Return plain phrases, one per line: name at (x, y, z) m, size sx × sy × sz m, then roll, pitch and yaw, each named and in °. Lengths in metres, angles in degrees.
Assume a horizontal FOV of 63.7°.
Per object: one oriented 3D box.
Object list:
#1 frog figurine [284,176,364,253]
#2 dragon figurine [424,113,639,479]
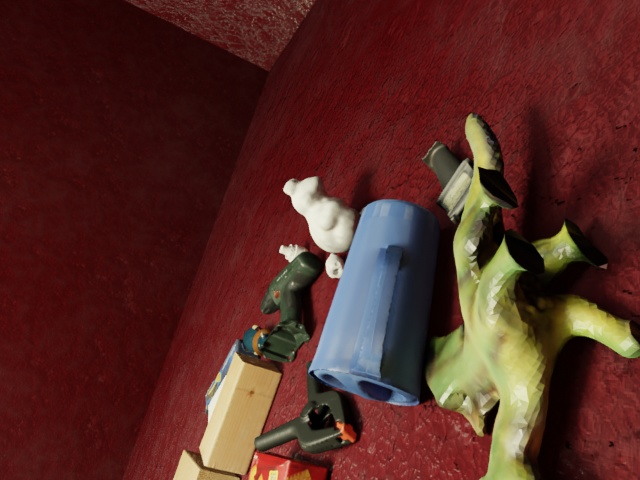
frog figurine at (0.003, -0.047, 0.943) m, size 0.122 × 0.159 × 0.138 m, roll -67°, pitch 18°, yaw 5°
dragon figurine at (0.153, 0.066, 0.507) m, size 0.420 × 0.122 × 0.237 m, roll -90°, pitch 20°, yaw -51°
